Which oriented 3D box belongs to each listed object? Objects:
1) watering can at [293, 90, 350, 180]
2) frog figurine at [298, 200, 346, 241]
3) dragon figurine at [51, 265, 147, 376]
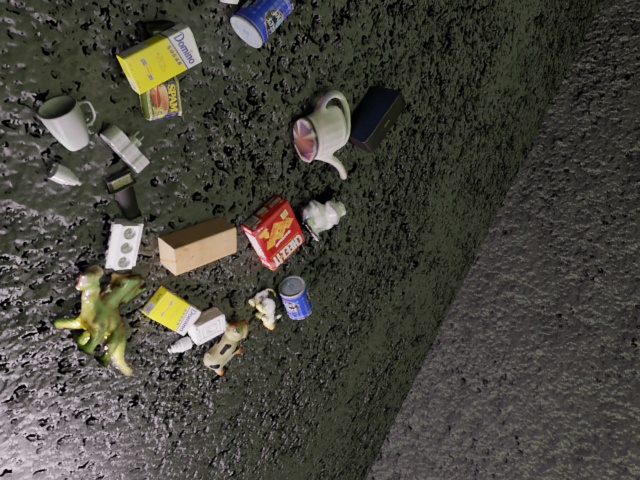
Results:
[{"bbox_3d":[0.020,-0.322,1.719,0.227,0.105,0.340,-30,132,-33],"label":"watering can"},{"bbox_3d":[0.006,-0.092,1.827,0.160,0.124,0.135,-45,122,-10],"label":"frog figurine"},{"bbox_3d":[-0.556,0.205,1.404,0.246,0.123,0.401,-55,152,-21],"label":"dragon figurine"}]
